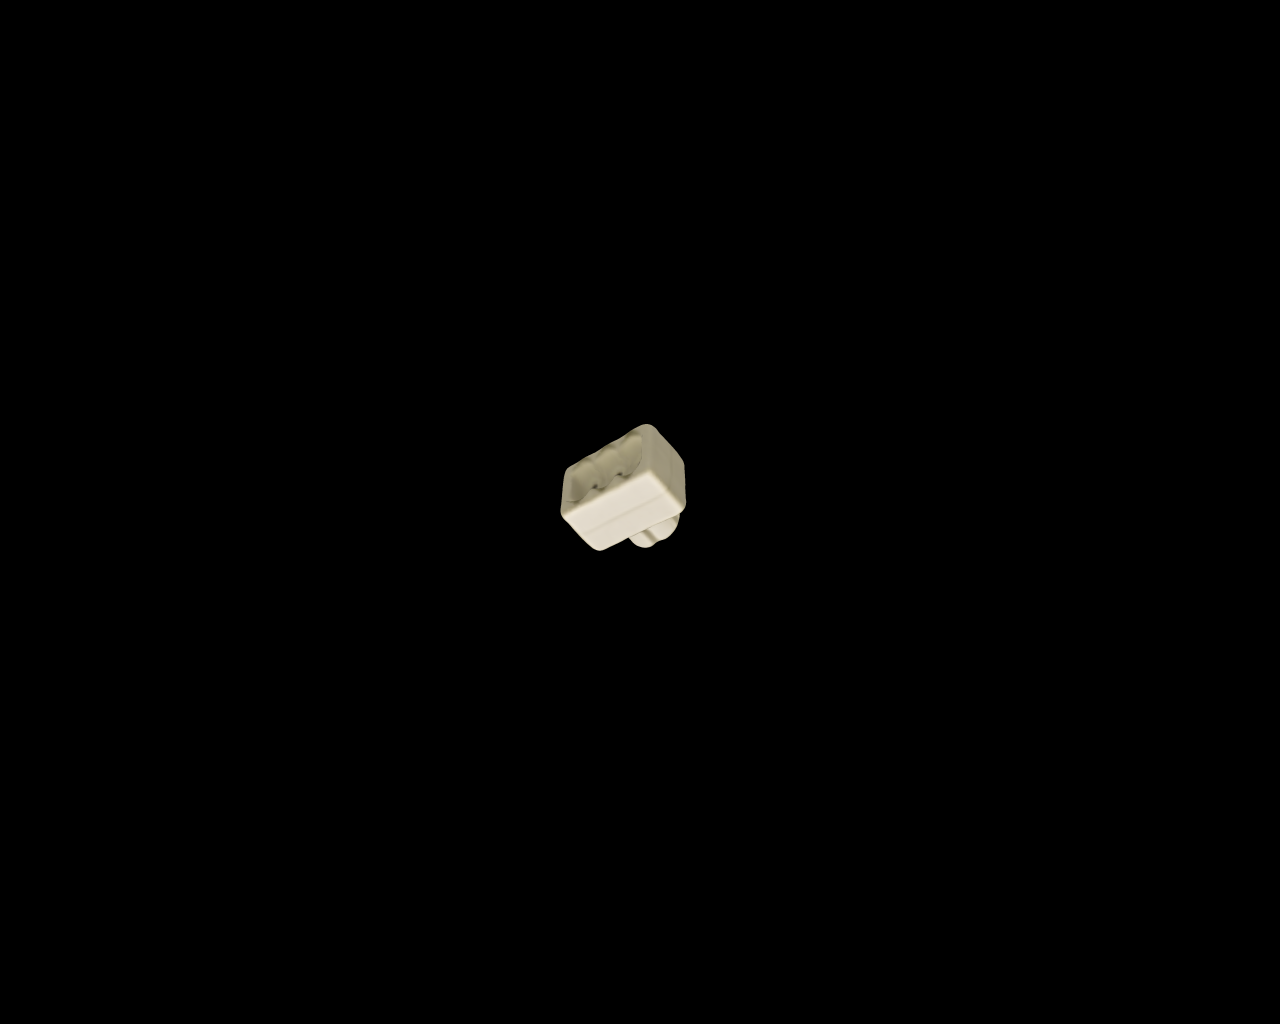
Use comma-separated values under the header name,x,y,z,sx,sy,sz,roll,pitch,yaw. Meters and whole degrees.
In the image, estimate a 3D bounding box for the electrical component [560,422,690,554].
name,x,y,z,sx,sy,sz,roll,pitch,yaw
electrical component,0.001,-0.003,0.650,0.065,0.047,0.076,-27,-53,22
